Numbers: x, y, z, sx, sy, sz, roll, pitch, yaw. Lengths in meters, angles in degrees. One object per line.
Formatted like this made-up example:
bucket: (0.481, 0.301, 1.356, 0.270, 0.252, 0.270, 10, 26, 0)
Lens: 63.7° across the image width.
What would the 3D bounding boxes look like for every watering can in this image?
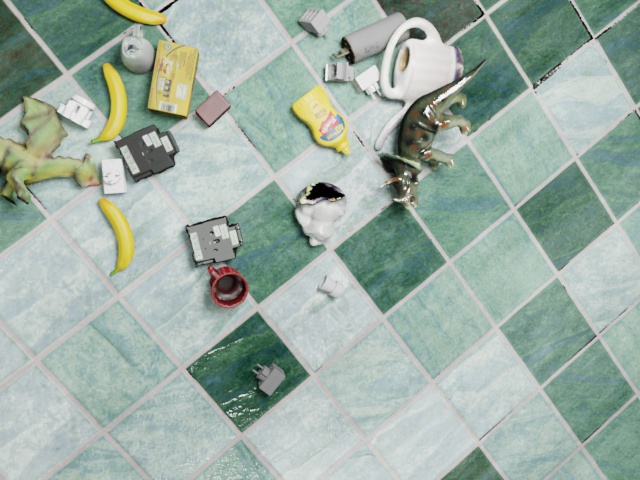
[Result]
watering can: (0.259, -0.405, 1.374, 0.224, 0.106, 0.342, 1, 112, -18)

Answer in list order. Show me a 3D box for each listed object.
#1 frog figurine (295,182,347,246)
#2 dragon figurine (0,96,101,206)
frog figurine: (0.004, -0.068, 1.360, 0.138, 0.125, 0.155, -19, 135, -17)
dragon figurine: (-0.716, -0.227, 1.205, 0.408, 0.121, 0.246, 34, 70, -14)
